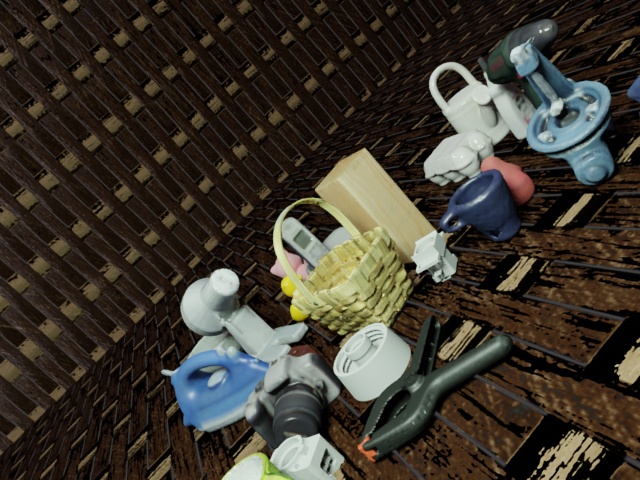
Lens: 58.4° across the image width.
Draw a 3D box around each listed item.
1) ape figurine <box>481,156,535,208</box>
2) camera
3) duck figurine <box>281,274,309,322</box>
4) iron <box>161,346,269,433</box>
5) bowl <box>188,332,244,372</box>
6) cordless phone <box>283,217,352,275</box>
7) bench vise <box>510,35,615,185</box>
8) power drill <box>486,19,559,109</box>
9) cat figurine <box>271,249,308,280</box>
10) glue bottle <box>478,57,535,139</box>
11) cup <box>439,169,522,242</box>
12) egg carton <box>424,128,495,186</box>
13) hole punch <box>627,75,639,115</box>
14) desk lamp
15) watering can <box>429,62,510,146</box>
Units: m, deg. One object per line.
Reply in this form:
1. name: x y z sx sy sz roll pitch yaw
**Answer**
1. ape figurine: 0.291 -0.096 0.909 0.078 0.092 0.076 -44 15 -4
2. camera: -0.049 0.242 0.828 0.143 0.101 0.137 -39 15 13
3. duck figurine: -0.048 0.115 1.214 0.077 0.086 0.104 -34 17 30
4. iron: -0.182 0.253 1.063 0.257 0.141 0.119 -33 18 33
5. bowl: -0.222 0.250 1.310 0.167 0.075 0.167 -39 15 13
6. cordless phone: 0.011 0.004 1.174 0.094 0.185 0.148 -22 26 53
7. bench vise: 0.335 -0.198 0.827 0.121 0.220 0.207 -38 16 18
8. power drill: 0.366 -0.257 0.935 0.075 0.208 0.229 -43 15 0
9. cat figurine: -0.052 0.063 1.307 0.127 0.118 0.067 -22 25 53
10. glue bottle: 0.354 -0.279 1.096 0.037 0.173 0.078 -25 23 49
11. cup: 0.244 -0.034 0.851 0.118 0.095 0.091 -42 15 2
12. egg carton: 0.284 -0.168 1.175 0.107 0.069 0.150 -49 16 -21
13. hole punch: 0.488 -0.240 0.800 0.109 0.091 0.101 -45 15 -7
14. desk lamp: -0.165 0.152 1.160 0.202 0.214 0.118 -23 24 52
15. watering can: 0.309 -0.286 1.193 0.101 0.194 0.172 -49 16 -23
